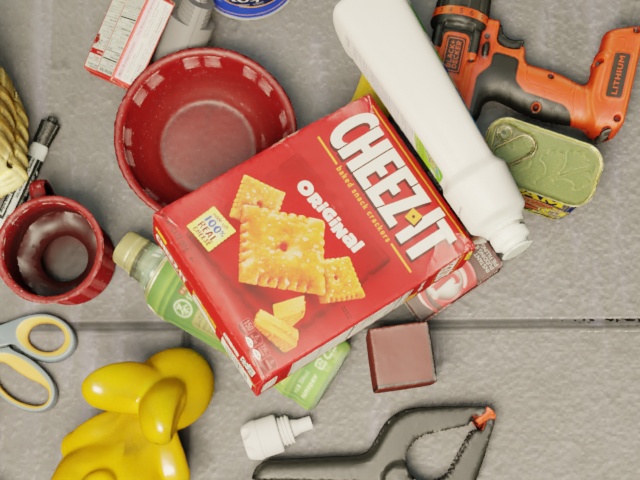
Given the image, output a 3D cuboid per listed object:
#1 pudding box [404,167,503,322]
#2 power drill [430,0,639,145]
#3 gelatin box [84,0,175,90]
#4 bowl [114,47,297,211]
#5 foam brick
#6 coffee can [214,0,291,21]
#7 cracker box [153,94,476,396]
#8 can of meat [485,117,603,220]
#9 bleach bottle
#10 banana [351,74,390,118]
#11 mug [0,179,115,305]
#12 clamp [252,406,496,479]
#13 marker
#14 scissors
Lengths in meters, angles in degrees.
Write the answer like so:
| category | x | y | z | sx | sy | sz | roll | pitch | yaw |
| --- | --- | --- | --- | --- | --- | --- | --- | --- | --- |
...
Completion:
| category | x | y | z | sx | sy | sz | roll | pitch | yaw |
| --- | --- | --- | --- | --- | --- | --- | --- | --- | --- |
| pudding box | 0.093 | 0.005 | 0.951 | 0.090 | 0.039 | 0.113 | -35 | 81 | -3 |
| power drill | 0.191 | -0.173 | 0.970 | 0.188 | 0.057 | 0.184 | 12 | 85 | 7 |
| gelatin box | -0.174 | -0.184 | 0.970 | 0.030 | 0.073 | 0.089 | 22 | 94 | -36 |
| bowl | -0.102 | -0.088 | 0.961 | 0.162 | 0.055 | 0.162 | 0 | 83 | -4 |
| foam brick | 0.069 | 0.102 | 0.917 | 0.053 | 0.078 | 0.051 | -8 | 79 | -1 |
| coffee can | -0.070 | -0.269 | 0.951 | 0.103 | 0.140 | 0.103 | 0 | 80 | 2 |
| cracker box | -0.006 | 0.001 | 0.880 | 0.213 | 0.072 | 0.164 | -31 | 80 | -15 |
| can of meat | 0.186 | -0.059 | 0.936 | 0.102 | 0.084 | 0.057 | 19 | 82 | 5 |
| bleach bottle | 0.099 | -0.093 | 0.878 | 0.068 | 0.102 | 0.251 | -31 | 71 | 5 |
| banana | 0.044 | -0.162 | 0.982 | 0.069 | 0.037 | 0.198 | 16 | 82 | 2 |
| mug | -0.232 | 0.003 | 0.942 | 0.093 | 0.081 | 0.117 | -21 | 81 | -1 |
| clamp | 0.069 | 0.219 | 0.917 | 0.210 | 0.036 | 0.164 | -29 | 82 | -6 |
| marker | -0.271 | -0.059 | 0.985 | 0.020 | 0.020 | 0.121 | 22 | 82 | 5 |
| scissors | -0.304 | 0.073 | 0.966 | 0.202 | 0.016 | 0.096 | 41 | 83 | 8 |
